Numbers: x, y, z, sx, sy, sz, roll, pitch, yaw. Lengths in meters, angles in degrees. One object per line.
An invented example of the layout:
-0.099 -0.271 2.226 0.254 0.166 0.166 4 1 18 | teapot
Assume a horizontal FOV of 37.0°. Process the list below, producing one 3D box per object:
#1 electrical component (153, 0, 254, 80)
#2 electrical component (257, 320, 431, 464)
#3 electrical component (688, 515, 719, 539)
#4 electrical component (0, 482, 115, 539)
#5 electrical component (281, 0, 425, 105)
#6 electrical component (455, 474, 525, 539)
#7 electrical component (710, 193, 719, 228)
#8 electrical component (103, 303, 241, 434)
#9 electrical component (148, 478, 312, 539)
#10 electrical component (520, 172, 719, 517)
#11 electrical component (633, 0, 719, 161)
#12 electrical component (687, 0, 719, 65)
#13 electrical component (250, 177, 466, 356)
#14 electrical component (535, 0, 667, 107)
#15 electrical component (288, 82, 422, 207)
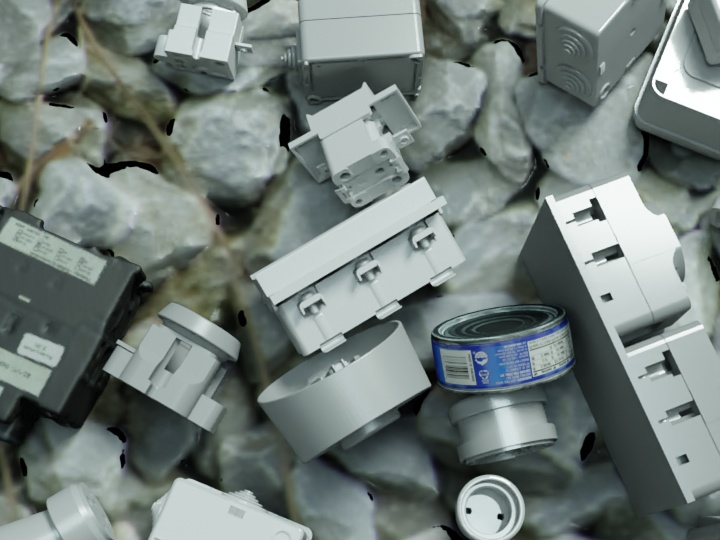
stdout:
-0.105 -0.168 0.747 0.066 0.048 0.055 11 81 3 | electrical component
-0.009 0.071 0.648 0.099 0.099 0.064 -30 81 -9 | electrical component
0.232 0.170 0.616 0.062 0.096 0.061 3 73 1 | electrical component
-0.182 0.159 0.646 0.055 0.045 0.045 -31 75 -9 | electrical component
-0.007 -0.155 0.734 0.096 0.061 0.061 -4 73 -1 | electrical component
0.076 0.146 0.649 0.040 0.046 0.040 0 73 0 | electrical component
0.278 -0.045 0.701 0.078 0.058 0.057 23 72 25 | electrical component
-0.111 0.057 0.671 0.078 0.058 0.057 28 78 9 | electrical component
-0.085 0.178 0.638 0.100 0.048 0.099 21 75 6 | electrical component
0.169 0.046 0.649 0.060 0.105 0.186 -20 74 -6 | electrical component
0.242 -0.140 0.732 0.078 0.057 0.113 23 74 7 | electrical component
0.260 -0.173 0.670 0.083 0.075 0.047 -13 74 -3 | electrical component
0.000 0.000 0.681 0.121 0.079 0.063 -31 94 -9 | electrical component
0.164 -0.170 0.720 0.048 0.099 0.099 36 76 23 | electrical component
0.000 -0.080 0.704 0.081 0.042 0.063 -28 50 12 | electrical component
